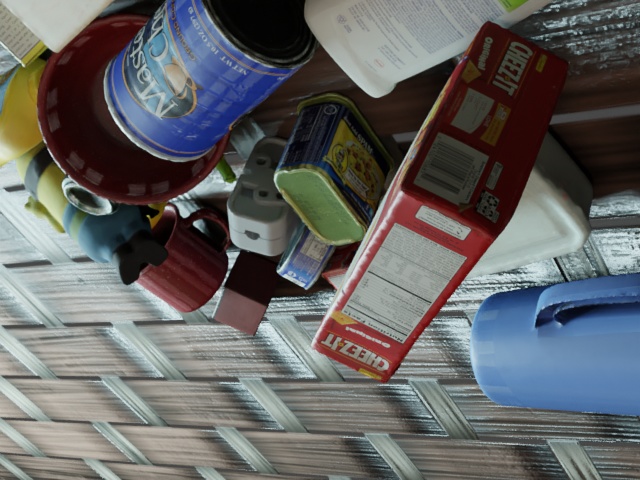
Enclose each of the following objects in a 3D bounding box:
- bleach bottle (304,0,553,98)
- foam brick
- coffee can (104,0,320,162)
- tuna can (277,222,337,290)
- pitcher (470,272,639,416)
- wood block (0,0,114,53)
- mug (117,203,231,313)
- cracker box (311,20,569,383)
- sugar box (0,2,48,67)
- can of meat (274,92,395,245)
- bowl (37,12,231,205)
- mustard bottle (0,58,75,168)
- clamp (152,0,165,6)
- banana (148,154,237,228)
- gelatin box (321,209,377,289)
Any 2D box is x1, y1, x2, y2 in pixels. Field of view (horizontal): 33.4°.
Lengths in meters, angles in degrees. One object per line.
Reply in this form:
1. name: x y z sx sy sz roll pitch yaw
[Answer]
1. bleach bottle: 0.112 -0.177 0.701 0.251 0.068 0.102 -16 135 39
2. foam brick: -0.077 0.057 1.138 0.051 0.053 0.078 24 147 -2
3. coffee can: -0.082 -0.135 0.785 0.102 0.102 0.141 36 137 -19
4. tuna can: -0.007 0.001 0.991 0.033 0.086 0.086 28 146 -6
5. pitcher: 0.251 0.086 0.926 0.243 0.144 0.149 -7 102 41
6. wood block: -0.134 -0.220 0.692 0.090 0.090 0.207 44 141 -19
7. mug: -0.140 0.015 1.097 0.117 0.093 0.081 -42 123 15
8. cracker box: 0.079 -0.019 0.736 0.072 0.164 0.214 27 145 1
9. sugar box: -0.256 -0.220 0.797 0.048 0.093 0.176 -34 110 26
10. can of meat: 0.012 -0.058 0.901 0.058 0.084 0.102 -9 136 35
11. bowl: -0.154 -0.114 0.904 0.162 0.055 0.162 -1 107 -3
12. mustard bottle: -0.280 -0.116 0.977 0.058 0.096 0.192 34 145 -31
13. clamp: -0.133 -0.219 0.805 0.171 0.039 0.120 21 140 -9
14. banana: -0.139 -0.063 1.003 0.037 0.069 0.198 -4 170 -31
15. gelatin box: 0.051 0.005 0.975 0.089 0.073 0.030 -12 132 41
